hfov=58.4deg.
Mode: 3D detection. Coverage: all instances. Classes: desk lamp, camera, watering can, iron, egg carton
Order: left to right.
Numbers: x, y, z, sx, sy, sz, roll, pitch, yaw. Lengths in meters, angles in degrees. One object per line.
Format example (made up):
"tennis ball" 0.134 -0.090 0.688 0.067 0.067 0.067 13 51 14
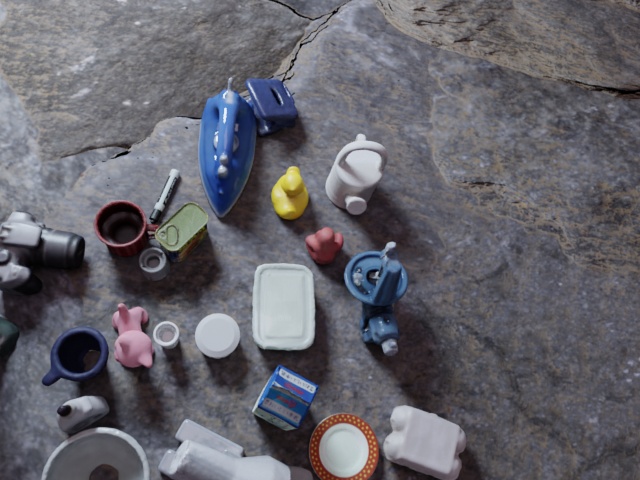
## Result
"camera" -0.507 0.024 1.032 0.137 0.100 0.143 9 70 -7
"desk lamp" -0.158 0.376 0.911 0.203 0.213 0.118 27 69 0
"iron" -0.187 -0.187 1.142 0.119 0.141 0.258 4 70 -9
"watering can" 0.078 -0.134 1.143 0.101 0.194 0.173 -13 73 -14
"egg carton" 0.193 0.373 1.053 0.150 0.069 0.107 20 69 -3

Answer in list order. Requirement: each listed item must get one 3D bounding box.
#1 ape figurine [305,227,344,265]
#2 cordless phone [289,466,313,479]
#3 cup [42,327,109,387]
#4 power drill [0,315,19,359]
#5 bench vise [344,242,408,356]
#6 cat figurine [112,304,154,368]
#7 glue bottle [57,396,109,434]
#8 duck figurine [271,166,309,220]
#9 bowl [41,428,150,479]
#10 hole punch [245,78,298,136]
"ape figurine" 0.010 0.004 1.137 0.078 0.092 0.076 14 69 -5
"cordless phone" -0.052 0.444 0.922 0.094 0.185 0.147 10 69 -6
"cup" -0.415 0.211 0.986 0.091 0.095 0.118 45 70 7
"power drill" -0.587 0.127 0.924 0.229 0.208 0.076 25 69 0
"bench vise" 0.126 0.097 1.057 0.122 0.219 0.207 -25 77 -17
"cat figurine" -0.331 0.172 1.003 0.067 0.117 0.128 -15 74 -15
"glue bottle" -0.394 0.279 0.925 0.078 0.173 0.037 -28 77 -18
"duck figurine" -0.058 -0.099 1.164 0.077 0.086 0.104 6 70 -8
"bowl" -0.361 0.397 0.942 0.167 0.074 0.167 3 70 -9
"hole punch" -0.104 -0.295 1.222 0.101 0.091 0.108 -23 76 -17
